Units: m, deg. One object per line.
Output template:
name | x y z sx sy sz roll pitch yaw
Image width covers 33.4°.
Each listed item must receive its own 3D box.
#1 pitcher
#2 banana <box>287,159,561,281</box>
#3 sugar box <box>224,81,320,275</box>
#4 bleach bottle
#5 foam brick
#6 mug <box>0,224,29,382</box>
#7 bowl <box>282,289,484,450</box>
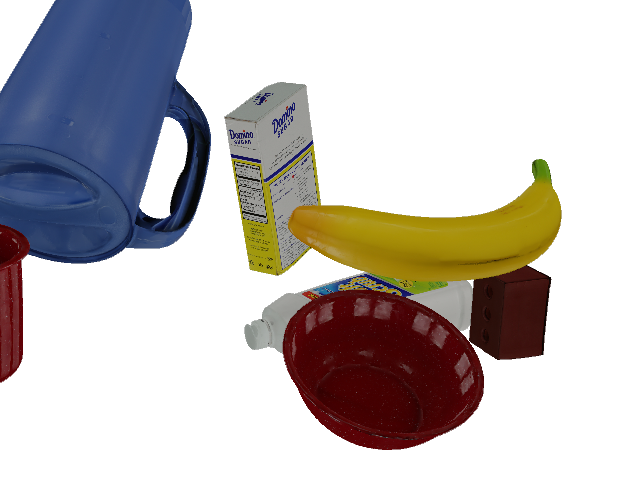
pitcher | -0.170 -0.108 0.836 0.145 0.242 0.149 -6 -41 23
banana | 0.077 -0.005 0.628 0.197 0.037 0.070 -11 44 -32
sugar box | -0.044 -0.062 1.077 0.048 0.176 0.093 10 34 31
bleach bottle | 0.039 0.082 1.181 0.250 0.068 0.103 -13 32 -25
foam brick | 0.174 0.064 0.985 0.051 0.078 0.053 -6 18 -24
mug | -0.231 0.044 0.641 0.093 0.081 0.117 20 26 35
bowl | 0.045 0.112 0.845 0.162 0.055 0.162 9 37 -7
